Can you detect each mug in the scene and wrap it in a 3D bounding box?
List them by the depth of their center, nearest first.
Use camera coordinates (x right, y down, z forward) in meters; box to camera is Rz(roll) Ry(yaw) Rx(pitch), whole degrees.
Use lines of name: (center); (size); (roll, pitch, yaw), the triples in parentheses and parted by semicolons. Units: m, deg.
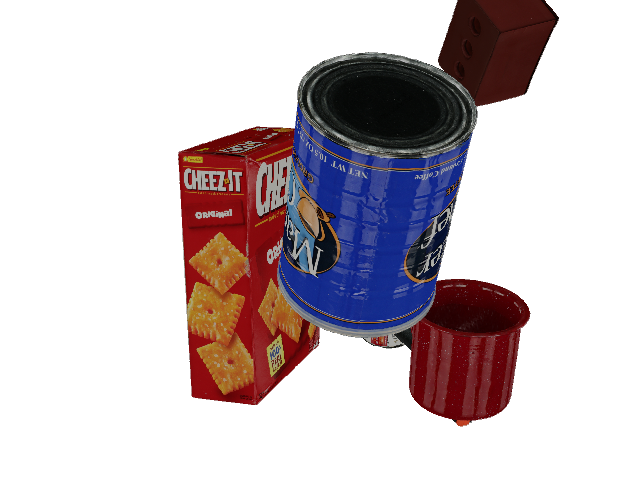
mug: (0.105, 0.082, 0.843); (0.093, 0.081, 0.117); (-13, 29, -30)

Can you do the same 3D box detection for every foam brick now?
foam brick: (0.126, -0.143, 0.767); (0.051, 0.053, 0.078); (-18, -31, -22)

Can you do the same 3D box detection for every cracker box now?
cracker box: (-0.055, 0.016, 0.945); (0.072, 0.214, 0.164); (5, 15, 19)

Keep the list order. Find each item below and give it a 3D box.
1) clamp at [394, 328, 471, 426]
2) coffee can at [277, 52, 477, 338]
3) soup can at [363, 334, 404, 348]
clamp: (0.140, 0.118, 1.068); (0.120, 0.039, 0.171); (-8, 35, -9)
coffee can: (0.030, -0.026, 0.642); (0.102, 0.140, 0.103); (4, 41, -4)
soup can: (0.082, 0.072, 1.297); (0.068, 0.102, 0.068); (0, 30, 0)
